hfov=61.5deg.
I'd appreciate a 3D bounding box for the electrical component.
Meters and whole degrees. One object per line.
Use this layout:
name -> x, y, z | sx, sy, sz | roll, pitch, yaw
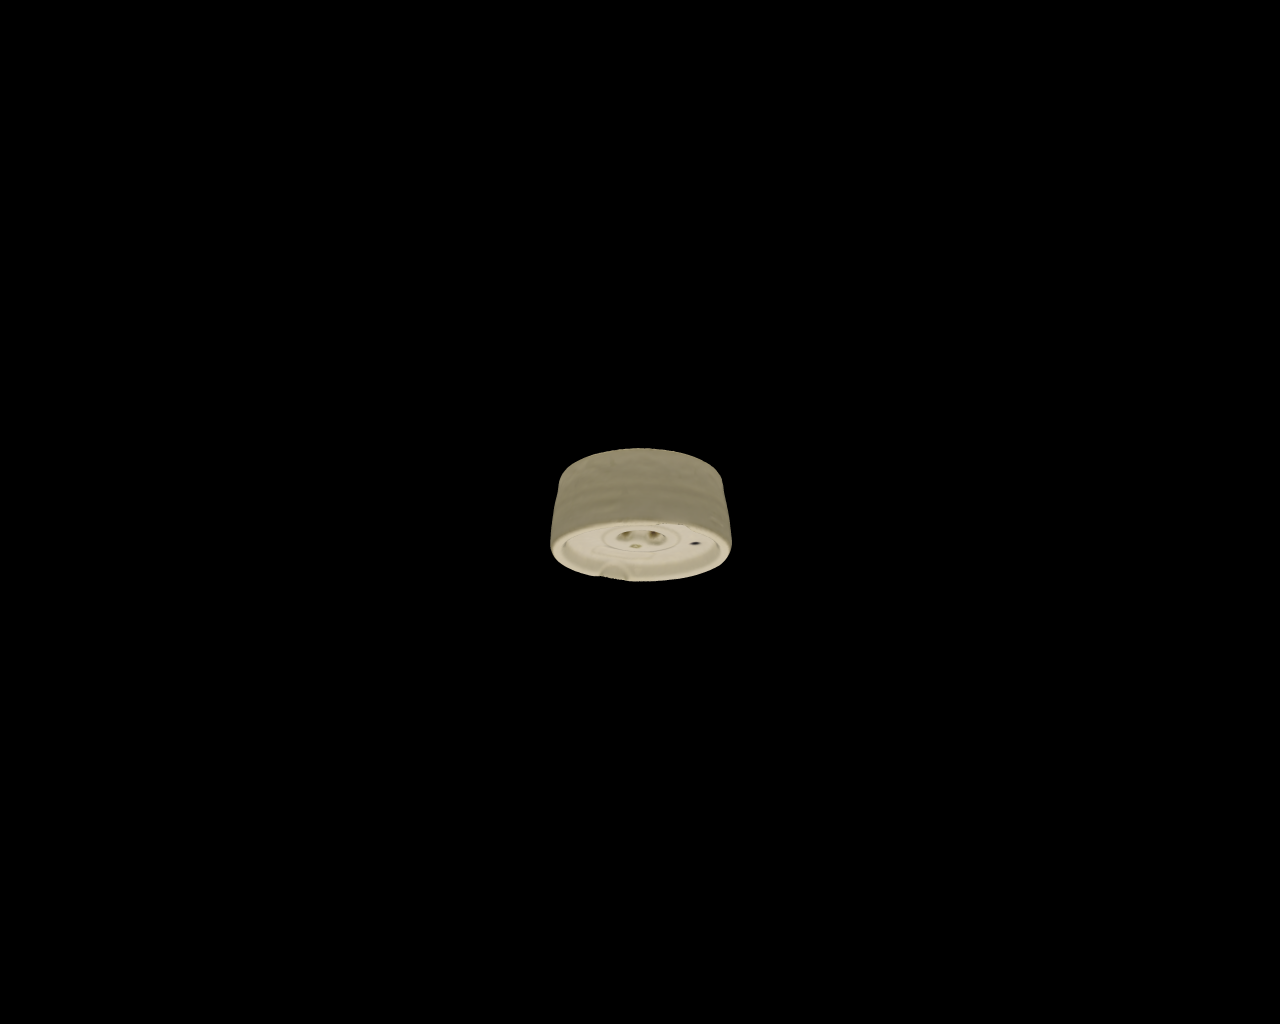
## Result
electrical component -> 0.001, -0.003, 0.650 | 0.108, 0.060, 0.108 | 0, -22, 0
